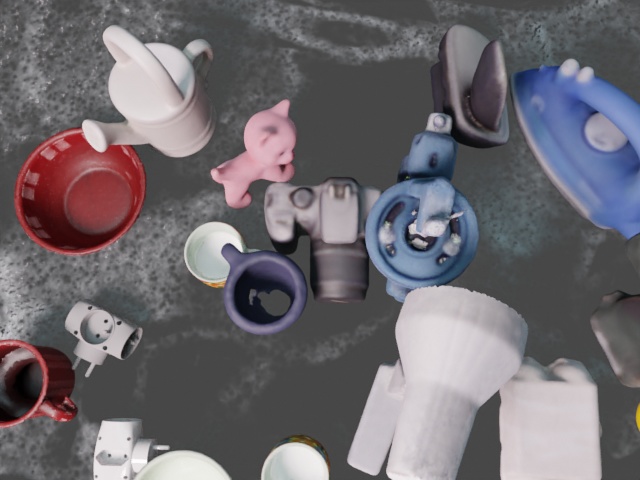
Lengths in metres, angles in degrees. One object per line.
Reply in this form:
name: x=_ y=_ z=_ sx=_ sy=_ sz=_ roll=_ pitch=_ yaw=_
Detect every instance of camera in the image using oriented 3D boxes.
camera: x=0.006 y=0.002 z=0.664 sx=0.143 sy=0.101 sz=0.137 roll=0 pitch=78 yaw=2

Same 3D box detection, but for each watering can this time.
watering can: x=-0.193 y=-0.169 z=0.661 sx=0.101 sy=0.194 sz=0.173 roll=20 pitch=79 yaw=7

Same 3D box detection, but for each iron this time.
iron: x=0.323 y=-0.129 z=0.659 sx=0.119 sy=0.141 sz=0.258 roll=-38 pitch=79 yaw=-6

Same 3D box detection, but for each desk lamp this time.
desk lamp: x=0.110 y=0.159 z=0.568 sx=0.118 sy=0.213 sz=0.203 roll=20 pitch=79 yaw=7

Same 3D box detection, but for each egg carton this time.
egg carton: x=0.249 y=0.205 z=0.627 sx=0.107 sy=0.069 sz=0.150 roll=1 pitch=78 yaw=3

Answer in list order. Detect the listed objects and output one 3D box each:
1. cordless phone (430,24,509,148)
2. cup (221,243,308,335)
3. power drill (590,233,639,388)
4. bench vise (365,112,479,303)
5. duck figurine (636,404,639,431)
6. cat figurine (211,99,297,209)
cordless phone: x=0.186 y=-0.196 z=0.656 sx=0.094 sy=0.185 sz=0.147 roll=-7 pitch=78 yaw=1
cup: x=-0.066 y=0.056 z=0.658 sx=0.092 sy=0.095 sz=0.117 roll=-43 pitch=79 yaw=-7
power drill: x=0.364 y=0.101 z=0.573 sx=0.075 sy=0.208 sz=0.229 roll=-23 pitch=78 yaw=-2
bench vise: x=0.104 y=-0.046 z=0.609 sx=0.121 sy=0.220 sz=0.207 roll=-7 pitch=78 yaw=1
duck figurine: x=0.403 y=0.204 z=0.612 sx=0.104 sy=0.086 sz=0.077 roll=29 pitch=81 yaw=8
cat figurine: x=-0.075 y=-0.105 z=0.682 sx=0.128 sy=0.118 sz=0.067 roll=-35 pitch=78 yaw=-5
